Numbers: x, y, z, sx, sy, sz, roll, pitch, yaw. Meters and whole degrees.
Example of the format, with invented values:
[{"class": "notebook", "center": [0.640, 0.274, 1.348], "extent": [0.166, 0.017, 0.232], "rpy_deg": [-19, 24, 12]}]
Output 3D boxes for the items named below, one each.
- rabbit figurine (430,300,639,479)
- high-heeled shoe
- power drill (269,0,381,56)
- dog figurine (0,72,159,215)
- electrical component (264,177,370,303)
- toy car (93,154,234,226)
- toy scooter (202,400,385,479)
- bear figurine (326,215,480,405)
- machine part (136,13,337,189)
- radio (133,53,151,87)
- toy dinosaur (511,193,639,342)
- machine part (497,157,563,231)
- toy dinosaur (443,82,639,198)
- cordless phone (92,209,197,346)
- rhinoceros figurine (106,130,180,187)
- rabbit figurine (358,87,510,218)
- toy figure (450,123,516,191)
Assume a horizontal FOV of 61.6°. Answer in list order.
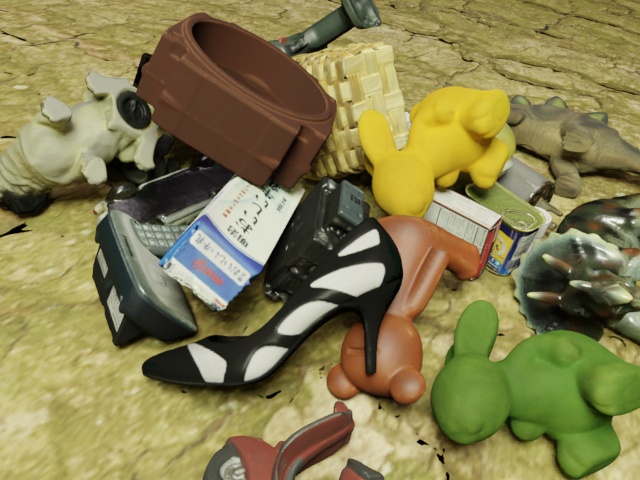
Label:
[{"class": "rabbit figurine", "center": [0.177, 0.127, 0.494], "extent": [0.170, 0.121, 0.159], "rpy_deg": [-2, 36, -17]}, {"class": "high-heeled shoe", "center": [-0.047, 0.057, 0.495], "extent": [0.249, 0.086, 0.145], "rpy_deg": [-4, 77, 5]}, {"class": "power drill", "center": [-0.018, -0.305, 0.829], "extent": [0.086, 0.207, 0.232], "rpy_deg": [57, 36, -6]}, {"class": "dog figurine", "center": [-0.303, -0.112, 0.654], "extent": [0.191, 0.121, 0.172], "rpy_deg": [-14, 11, 36]}, {"class": "electrical component", "center": [-0.001, -0.002, 0.594], "extent": [0.058, 0.134, 0.115], "rpy_deg": [31, 36, -20]}, {"class": "toy car", "center": [-0.179, -0.049, 0.673], "extent": [0.202, 0.056, 0.073], "rpy_deg": [-29, 71, -34]}, {"class": "toy scooter", "center": [0.010, 0.197, 0.422], "extent": [0.184, 0.075, 0.135], "rpy_deg": [31, 44, 29]}, {"class": "bear figurine", "center": [0.087, 0.077, 0.558], "extent": [0.131, 0.120, 0.196], "rpy_deg": [31, 57, -42]}, {"class": "machine part", "center": [-0.083, -0.163, 0.610], "extent": [0.201, 0.087, 0.201], "rpy_deg": [31, 32, -11]}, {"class": "radio", "center": [-0.172, -0.194, 0.775], "extent": [0.131, 0.073, 0.230], "rpy_deg": [7, 23, -44]}, {"class": "toy dinosaur", "center": [0.360, 0.012, 0.672], "extent": [0.192, 0.131, 0.405], "rpy_deg": [24, 37, 16]}, {"class": "machine part", "center": [0.254, -0.098, 0.795], "extent": [0.079, 0.079, 0.243], "rpy_deg": [-21, 50, -30]}, {"class": "toy dinosaur", "center": [0.418, -0.162, 0.884], "extent": [0.472, 0.105, 0.198], "rpy_deg": [31, 42, 17]}, {"class": "cordless phone", "center": [-0.139, 0.036, 0.580], "extent": [0.184, 0.088, 0.147], "rpy_deg": [-2, 40, -37]}, {"class": "rhinoceros figurine", "center": [-0.284, -0.127, 0.741], "extent": [0.190, 0.073, 0.112], "rpy_deg": [28, 55, 17]}, {"class": "rabbit figurine", "center": [0.116, -0.098, 0.618], "extent": [0.163, 0.121, 0.173], "rpy_deg": [29, 70, 25]}, {"class": "toy figure", "center": [0.175, -0.103, 0.731], "extent": [0.180, 0.089, 0.082], "rpy_deg": [-18, 51, 18]}]
